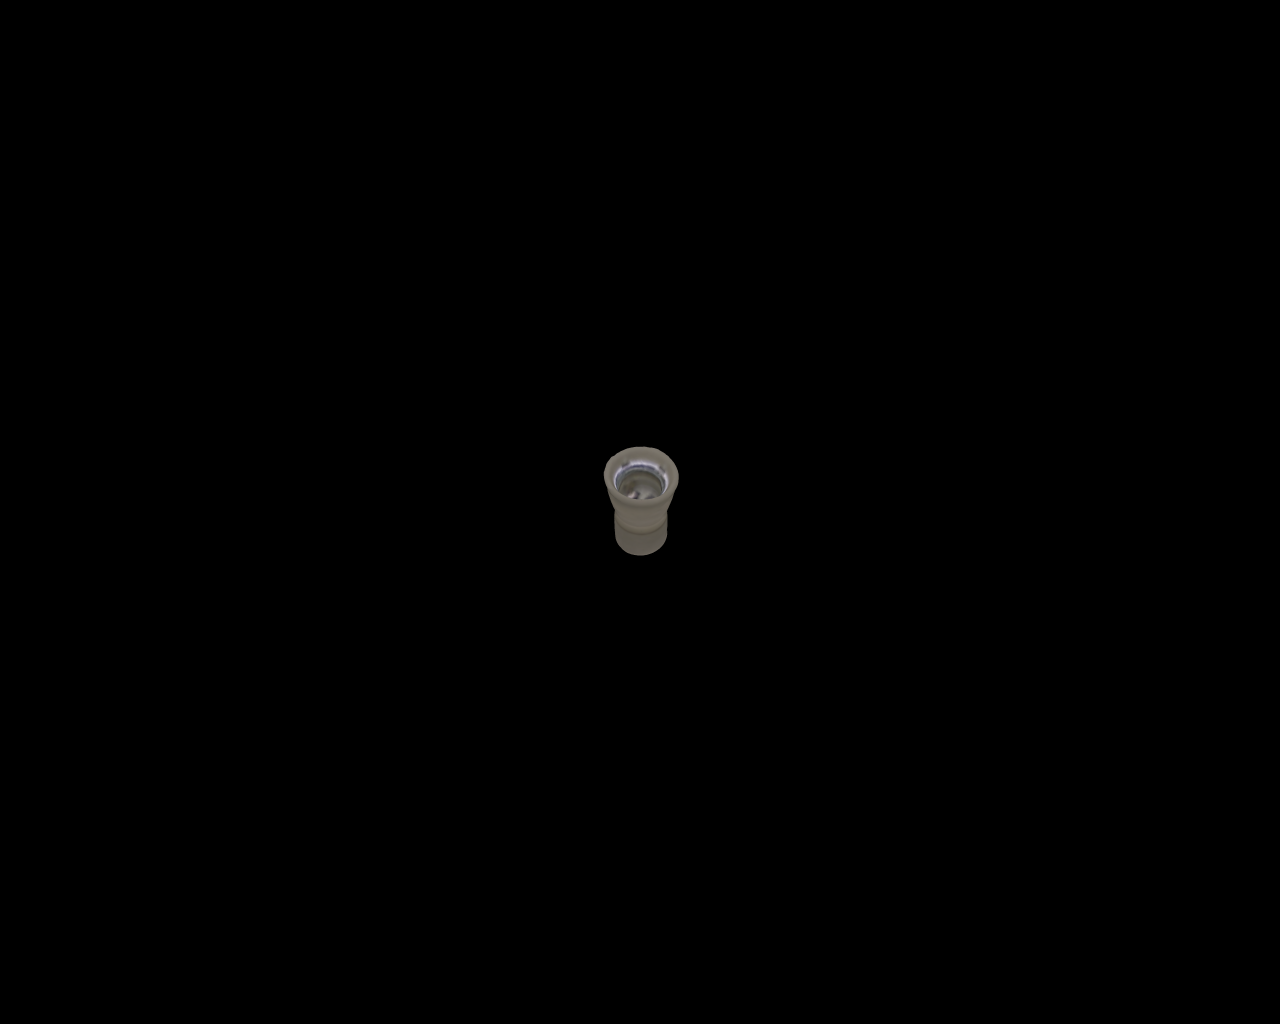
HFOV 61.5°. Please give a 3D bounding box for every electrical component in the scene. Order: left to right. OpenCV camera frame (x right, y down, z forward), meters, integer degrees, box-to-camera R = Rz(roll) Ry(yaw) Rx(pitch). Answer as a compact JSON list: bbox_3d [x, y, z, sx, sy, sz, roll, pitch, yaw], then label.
[{"bbox_3d":[0.001,-0.003,0.650,0.044,0.044,0.065,0,-39,0],"label":"electrical component"}]
